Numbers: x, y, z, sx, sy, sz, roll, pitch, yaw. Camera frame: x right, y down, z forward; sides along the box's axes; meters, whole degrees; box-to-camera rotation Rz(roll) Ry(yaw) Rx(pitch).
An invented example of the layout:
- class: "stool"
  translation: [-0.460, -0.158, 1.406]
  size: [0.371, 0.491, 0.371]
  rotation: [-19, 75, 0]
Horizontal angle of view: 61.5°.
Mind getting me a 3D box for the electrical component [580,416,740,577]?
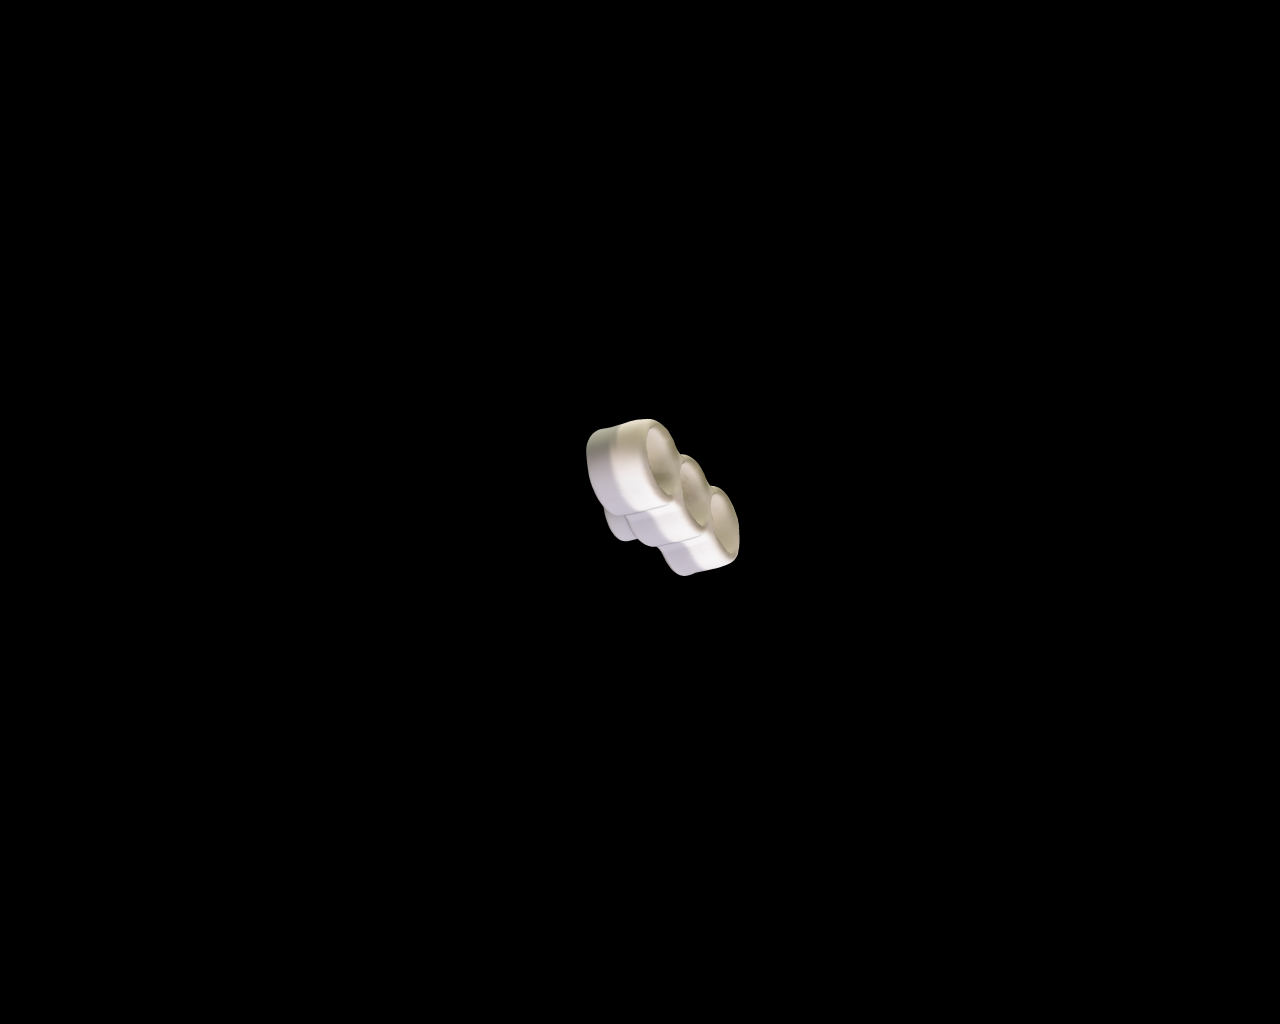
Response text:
- class: "electrical component"
  translation: [0.001, -0.003, 0.650]
  size: [0.073, 0.052, 0.138]
  rotation: [-14, -32, 24]
